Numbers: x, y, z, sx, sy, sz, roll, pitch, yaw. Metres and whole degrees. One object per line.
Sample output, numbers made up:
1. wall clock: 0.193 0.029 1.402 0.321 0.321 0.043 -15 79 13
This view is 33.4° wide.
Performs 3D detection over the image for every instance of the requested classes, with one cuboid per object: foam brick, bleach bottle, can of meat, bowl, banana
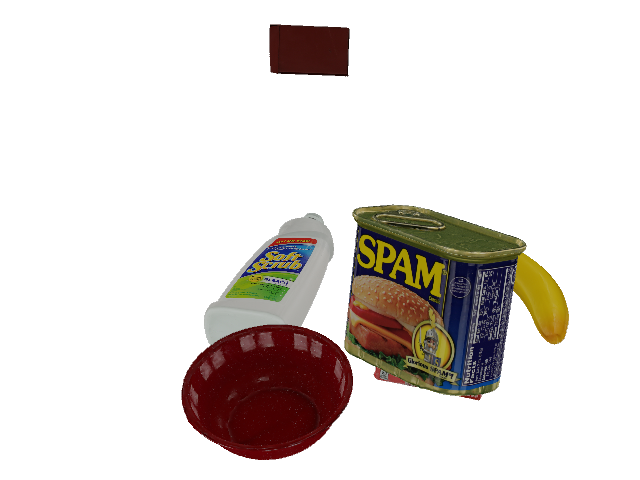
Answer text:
1. foam brick: -0.012 -0.202 1.131 0.078 0.051 0.053 0 12 -12
2. bleach bottle: -0.049 0.040 1.271 0.103 0.068 0.250 5 32 14
3. can of meat: 0.060 0.032 0.602 0.057 0.084 0.102 -6 19 -39
4. bowl: -0.047 0.153 1.008 0.162 0.055 0.162 -5 38 3
5. banana: 0.192 0.043 1.064 0.069 0.037 0.198 -34 37 -15

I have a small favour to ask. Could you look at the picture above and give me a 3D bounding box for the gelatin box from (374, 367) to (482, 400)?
1. gelatin box: 0.091 0.082 0.853 0.089 0.073 0.030 11 24 11
